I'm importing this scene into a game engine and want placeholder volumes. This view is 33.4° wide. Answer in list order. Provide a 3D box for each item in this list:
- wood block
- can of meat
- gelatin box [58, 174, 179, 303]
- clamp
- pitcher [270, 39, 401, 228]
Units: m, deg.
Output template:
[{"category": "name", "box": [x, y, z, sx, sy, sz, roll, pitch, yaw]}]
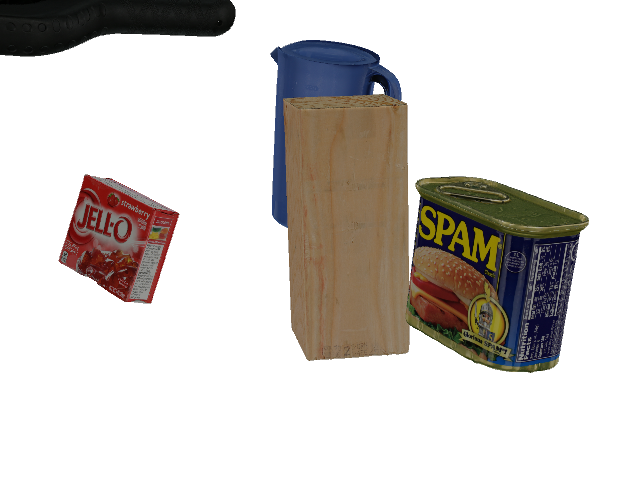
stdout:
[{"category": "wood block", "box": [0.022, -0.014, 0.893, 0.090, 0.206, 0.091, -4, 13, -8]}, {"category": "can of meat", "box": [0.093, 0.017, 0.593, 0.057, 0.084, 0.102, -5, 20, -32]}, {"category": "gelatin box", "box": [-0.154, -0.002, 0.806, 0.089, 0.073, 0.030, 26, 11, 37]}, {"category": "clamp", "box": [-0.150, -0.146, 0.642, 0.171, 0.039, 0.120, -11, 31, -29]}, {"category": "pitcher", "box": [0.008, -0.134, 1.404, 0.144, 0.243, 0.149, -2, 24, -18]}]
